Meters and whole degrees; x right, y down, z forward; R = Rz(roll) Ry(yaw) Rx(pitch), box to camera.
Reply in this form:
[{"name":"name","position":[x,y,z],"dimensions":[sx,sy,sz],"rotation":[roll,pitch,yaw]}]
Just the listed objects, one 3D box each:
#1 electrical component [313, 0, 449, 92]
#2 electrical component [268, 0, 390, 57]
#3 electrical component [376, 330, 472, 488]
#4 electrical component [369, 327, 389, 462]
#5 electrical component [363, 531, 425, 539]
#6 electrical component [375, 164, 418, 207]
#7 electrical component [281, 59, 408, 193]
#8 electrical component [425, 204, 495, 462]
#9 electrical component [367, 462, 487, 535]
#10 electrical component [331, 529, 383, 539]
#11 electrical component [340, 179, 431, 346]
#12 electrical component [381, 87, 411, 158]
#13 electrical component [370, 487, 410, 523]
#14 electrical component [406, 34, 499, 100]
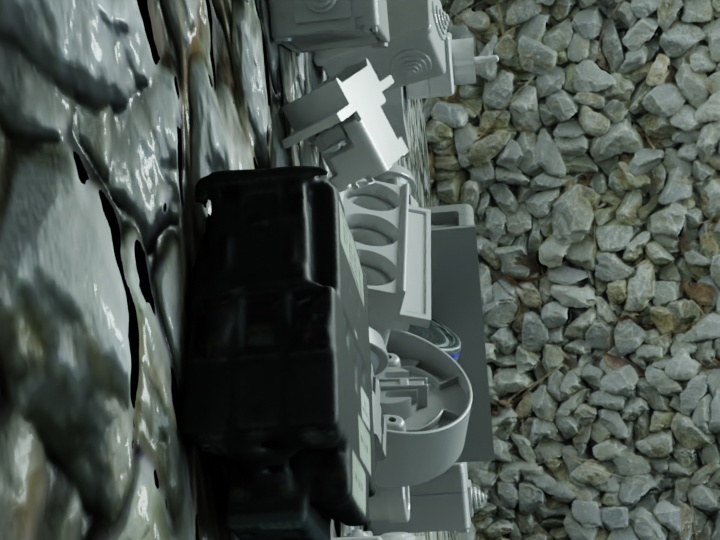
[{"name":"electrical component","position":[0.016,-0.177,0.796],"dimensions":[0.048,0.100,0.099],"rotation":[59,24,-46]},{"name":"electrical component","position":[-0.019,-0.163,0.629],"dimensions":[0.096,0.062,0.061],"rotation":[-41,126,-82]},{"name":"electrical component","position":[0.016,0.077,0.627],"dimensions":[0.099,0.099,0.064],"rotation":[-84,174,-58]},{"name":"electrical component","position":[-0.015,0.060,0.527],"dimensions":[0.078,0.058,0.057],"rotation":[73,16,-60]},{"name":"electrical component","position":[0.023,0.225,0.764],"dimensions":[0.080,0.051,0.080],"rotation":[-5,90,-84]},{"name":"electrical component","position":[0.021,-0.053,0.913],"dimensions":[0.078,0.058,0.057],"rotation":[45,36,-53]},{"name":"electrical component","position":[-0.006,-0.083,0.636],"dimensions":[0.063,0.042,0.081],"rotation":[60,33,-11]},{"name":"electrical component","position":[0.040,0.049,0.802],"dimensions":[0.060,0.105,0.186],"rotation":[-79,163,-68]},{"name":"electrical component","position":[0.053,0.176,0.866],"dimensions":[0.062,0.096,0.061],"rotation":[17,68,-83]},{"name":"electrical component","position":[-0.006,0.185,0.554],"dimensions":[0.099,0.048,0.099],"rotation":[70,17,-68]},{"name":"electrical component","position":[0.000,0.000,0.636],"dimensions":[0.121,0.079,0.063],"rotation":[-84,-174,-57]},{"name":"electrical component","position":[0.008,-0.152,0.877],"dimensions":[0.078,0.057,0.113],"rotation":[71,15,-65]},{"name":"electrical component","position":[0.008,0.148,0.715],"dimensions":[0.040,0.046,0.040],"rotation":[-5,90,-84]},{"name":"electrical component","position":[0.076,-0.171,0.887],"dimensions":[0.083,0.076,0.047],"rotation":[-69,154,-75]}]
